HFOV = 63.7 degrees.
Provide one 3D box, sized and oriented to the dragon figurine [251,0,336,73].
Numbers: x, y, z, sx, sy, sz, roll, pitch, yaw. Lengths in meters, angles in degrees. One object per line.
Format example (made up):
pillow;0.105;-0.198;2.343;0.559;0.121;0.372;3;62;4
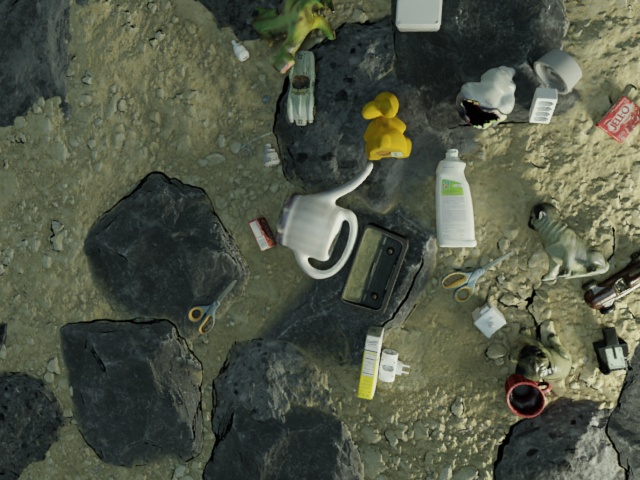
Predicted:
dragon figurine;-0.085;-0.628;1.375;0.242;0.121;0.416;-11;72;21

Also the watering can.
watering can;0.004;-0.070;1.396;0.225;0.104;0.345;20;99;11

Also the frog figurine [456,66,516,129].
frog figurine;0.421;-0.365;1.296;0.138;0.120;0.162;17;63;19
